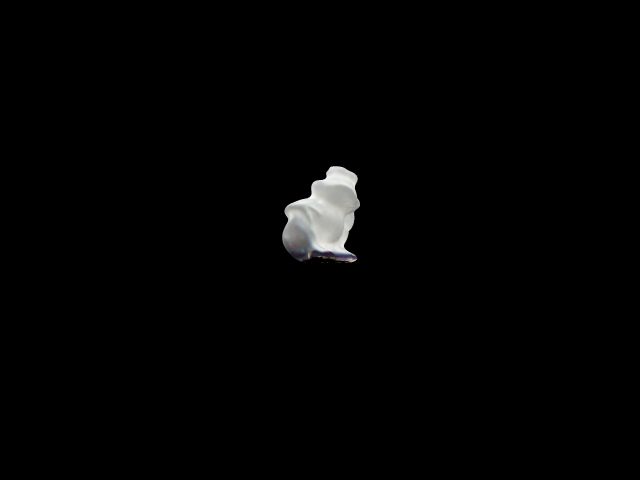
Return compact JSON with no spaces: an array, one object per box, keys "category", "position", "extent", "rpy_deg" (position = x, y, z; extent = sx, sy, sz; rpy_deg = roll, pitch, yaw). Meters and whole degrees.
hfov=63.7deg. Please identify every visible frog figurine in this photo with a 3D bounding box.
[{"category":"frog figurine","position":[0.003,-0.043,0.850],"extent":[0.137,0.161,0.122],"rpy_deg":[7,-12,-35]}]
